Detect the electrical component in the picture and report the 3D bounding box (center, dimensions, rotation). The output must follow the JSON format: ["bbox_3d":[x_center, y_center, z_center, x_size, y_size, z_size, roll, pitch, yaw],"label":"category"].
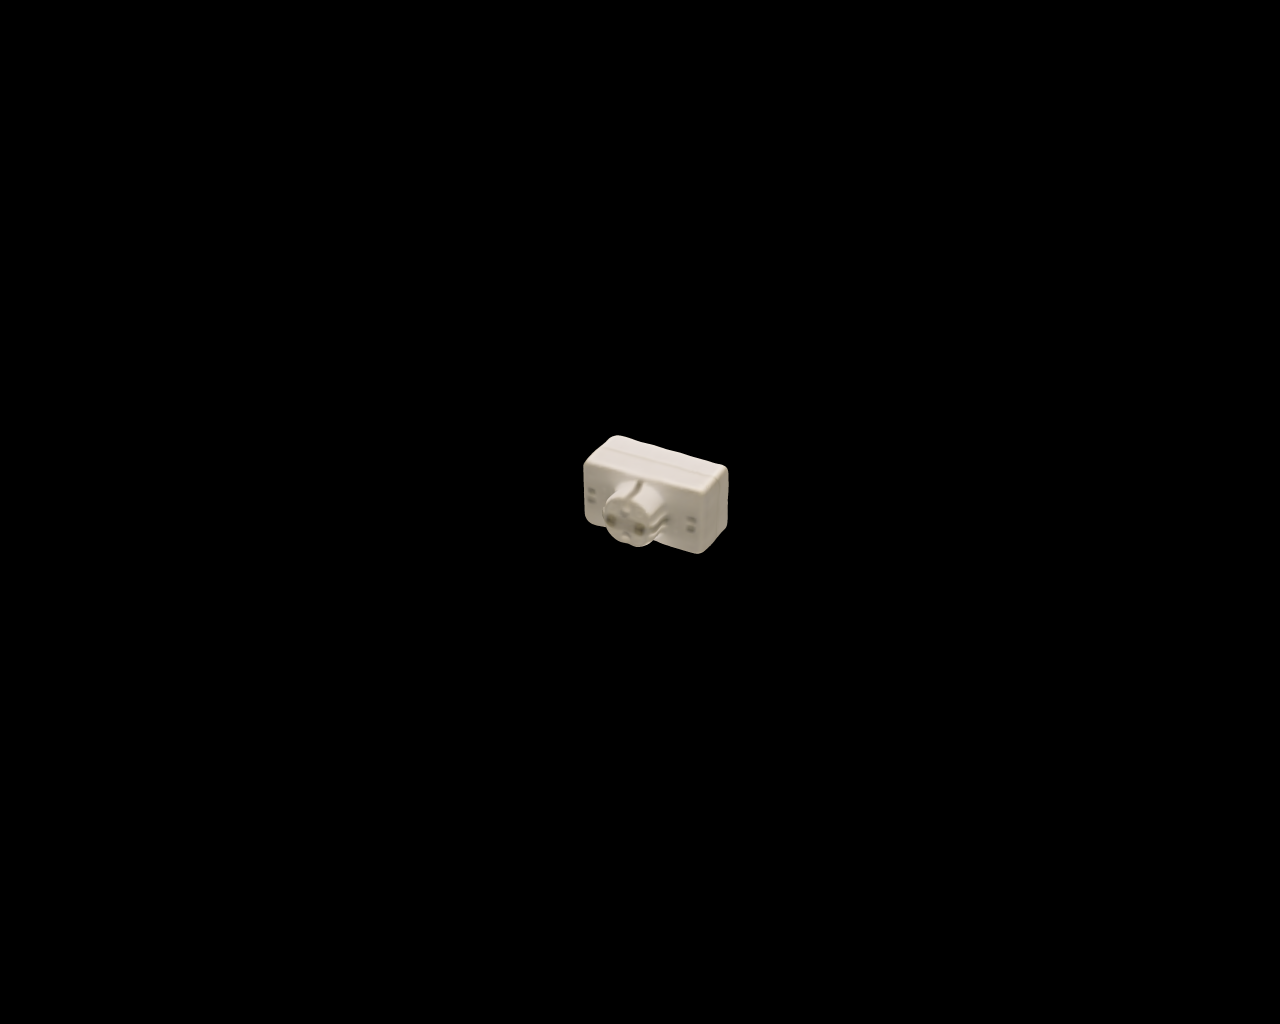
[{"bbox_3d":[0.001,-0.003,0.650,0.083,0.047,0.076,17,36,24],"label":"electrical component"}]
